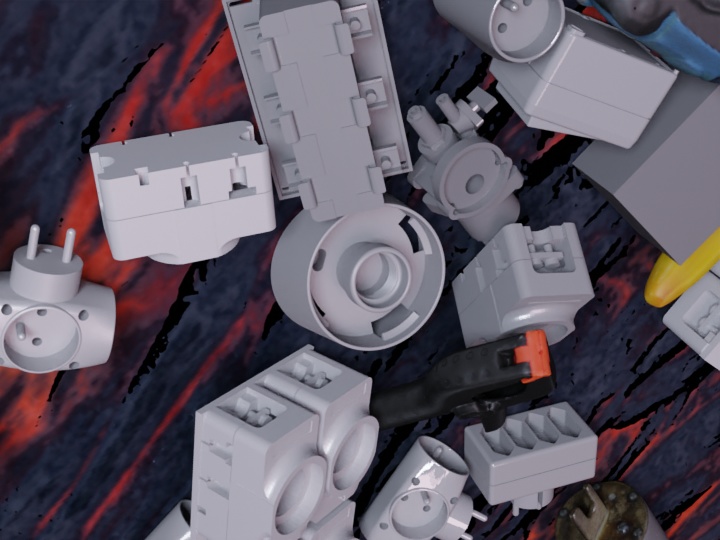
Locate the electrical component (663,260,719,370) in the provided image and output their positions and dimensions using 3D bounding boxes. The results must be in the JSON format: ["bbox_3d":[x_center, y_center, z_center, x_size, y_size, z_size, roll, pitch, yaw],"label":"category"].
[{"bbox_3d":[0.300,0.008,0.763,0.089,0.061,0.150,31,103,-32],"label":"electrical component"}]

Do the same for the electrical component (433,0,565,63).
[{"bbox_3d":[0.085,-0.157,0.579,0.079,0.077,0.043,-47,123,7],"label":"electrical component"}]

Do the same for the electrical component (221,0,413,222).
[{"bbox_3d":[-0.020,-0.093,0.576,0.079,0.063,0.121,-12,122,3],"label":"electrical component"}]

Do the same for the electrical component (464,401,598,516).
[{"bbox_3d":[0.122,0.146,0.778,0.083,0.047,0.075,-12,121,-15],"label":"electrical component"}]

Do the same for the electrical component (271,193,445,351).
[{"bbox_3d":[0.000,0.000,0.654,0.099,0.064,0.099,-6,106,-23],"label":"electrical component"}]

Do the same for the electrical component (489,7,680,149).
[{"bbox_3d":[0.133,-0.111,0.630,0.096,0.061,0.061,14,120,-27],"label":"electrical component"}]

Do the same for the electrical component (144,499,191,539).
[{"bbox_3d":[-0.115,0.202,0.717,0.077,0.043,0.079,-47,123,8],"label":"electrical component"}]

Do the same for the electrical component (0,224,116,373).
[{"bbox_3d":[-0.174,0.012,0.589,0.077,0.044,0.079,6,115,-24],"label":"electrical component"}]

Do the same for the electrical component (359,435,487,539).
[{"bbox_3d":[0.053,0.168,0.759,0.079,0.044,0.077,29,104,-17],"label":"electrical component"}]

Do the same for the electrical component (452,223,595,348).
[{"bbox_3d":[0.100,0.016,0.666,0.050,0.055,0.089,-2,156,-20],"label":"electrical component"}]

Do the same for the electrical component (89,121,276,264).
[{"bbox_3d":[-0.096,-0.041,0.588,0.089,0.050,0.055,-12,121,-15],"label":"electrical component"}]

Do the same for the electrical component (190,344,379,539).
[{"bbox_3d":[-0.049,0.156,0.678,0.105,0.060,0.186,-29,133,-49],"label":"electrical component"}]
